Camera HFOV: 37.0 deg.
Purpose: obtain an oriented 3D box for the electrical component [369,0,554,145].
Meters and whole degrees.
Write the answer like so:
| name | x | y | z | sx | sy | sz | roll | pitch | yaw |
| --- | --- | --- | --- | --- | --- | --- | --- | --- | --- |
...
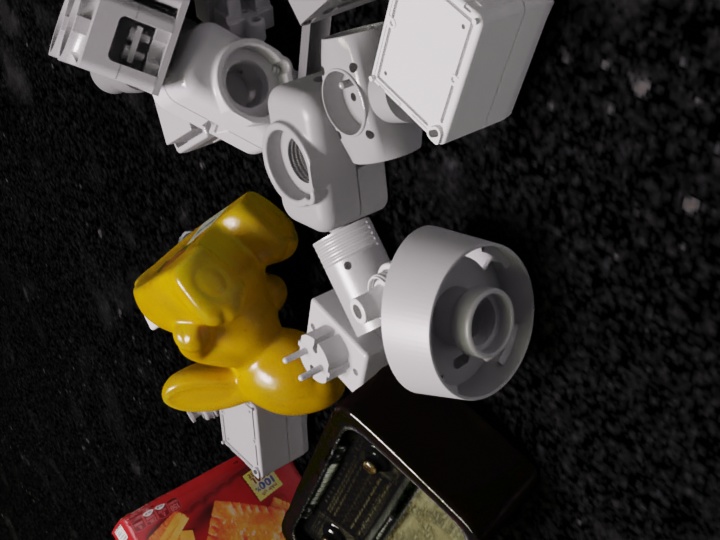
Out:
| name | x | y | z | sx | sy | sz | roll | pitch | yaw |
| --- | --- | --- | --- | --- | --- | --- | --- | --- | --- |
| electrical component | 0.054 | -0.123 | 0.546 | 0.061 | 0.061 | 0.096 | 48 | 145 | 26 |

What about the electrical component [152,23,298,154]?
| name | x | y | z | sx | sy | sz | roll | pitch | yaw |
| --- | --- | --- | --- | --- | --- | --- | --- | --- | --- |
| electrical component | -0.084 | -0.122 | 0.726 | 0.059 | 0.095 | 0.053 | -5 | 62 | 58 |

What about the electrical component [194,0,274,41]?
| name | x | y | z | sx | sy | sz | roll | pitch | yaw |
| --- | --- | --- | --- | --- | --- | --- | --- | --- | --- |
| electrical component | -0.087 | -0.193 | 0.730 | 0.066 | 0.048 | 0.055 | 42 | 150 | 33 |

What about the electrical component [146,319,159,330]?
| name | x | y | z | sx | sy | sz | roll | pitch | yaw |
| --- | --- | --- | --- | --- | --- | --- | --- | --- | --- |
| electrical component | -0.163 | 0.040 | 1.005 | 0.083 | 0.047 | 0.075 | -30 | 86 | 59 |

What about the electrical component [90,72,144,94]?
| name | x | y | z | sx | sy | sz | roll | pitch | yaw |
| --- | --- | --- | --- | --- | --- | --- | --- | --- | --- |
| electrical component | -0.199 | -0.172 | 0.913 | 0.055 | 0.045 | 0.045 | 11 | 120 | 53 |

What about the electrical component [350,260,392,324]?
| name | x | y | z | sx | sy | sz | roll | pitch | yaw |
| --- | --- | --- | --- | --- | --- | --- | --- | --- | --- |
| electrical component | 0.024 | 0.015 | 0.687 | 0.048 | 0.062 | 0.048 | 42 | 145 | 40 |

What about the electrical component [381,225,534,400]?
| name | x | y | z | sx | sy | sz | roll | pitch | yaw |
| --- | --- | --- | --- | --- | --- | --- | --- | --- | --- |
| electrical component | 0.053 | 0.026 | 0.622 | 0.064 | 0.099 | 0.099 | 10 | 120 | 47 |

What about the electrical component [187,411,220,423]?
| name | x | y | z | sx | sy | sz | roll | pitch | yaw |
| --- | --- | --- | --- | --- | --- | --- | --- | --- | --- |
| electrical component | -0.119 | 0.110 | 0.964 | 0.040 | 0.078 | 0.040 | 49 | 160 | 25 |

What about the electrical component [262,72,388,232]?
| name | x | y | z | sx | sy | sz | roll | pitch | yaw |
| --- | --- | --- | --- | --- | --- | --- | --- | --- | --- |
| electrical component | -0.024 | -0.077 | 0.699 | 0.054 | 0.059 | 0.095 | 26 | 132 | 47 |

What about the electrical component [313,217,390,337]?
| name | x | y | z | sx | sy | sz | roll | pitch | yaw |
| --- | --- | --- | --- | --- | --- | --- | --- | --- | --- |
| electrical component | 0.000 | 0.000 | 0.732 | 0.043 | 0.043 | 0.081 | -31 | 84 | 59 |

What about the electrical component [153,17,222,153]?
| name | x | y | z | sx | sy | sz | roll | pitch | yaw |
| --- | --- | --- | --- | --- | --- | --- | --- | --- | --- |
| electrical component | -0.123 | -0.142 | 0.804 | 0.062 | 0.061 | 0.096 | -13 | 100 | 59 |

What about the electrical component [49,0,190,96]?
| name | x | y | z | sx | sy | sz | roll | pitch | yaw |
| --- | --- | --- | --- | --- | --- | --- | --- | --- | --- |
| electrical component | -0.165 | -0.186 | 0.741 | 0.105 | 0.060 | 0.186 | -70 | 22 | 6 |

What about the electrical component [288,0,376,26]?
| name | x | y | z | sx | sy | sz | roll | pitch | yaw |
| --- | --- | --- | --- | --- | --- | --- | --- | --- | --- |
| electrical component | 0.006 | -0.183 | 0.563 | 0.113 | 0.078 | 0.057 | -22 | 95 | 59 |

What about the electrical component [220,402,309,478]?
| name | x | y | z | sx | sy | sz | roll | pitch | yaw |
| --- | --- | --- | --- | --- | --- | --- | --- | --- | --- |
| electrical component | -0.081 | 0.127 | 0.927 | 0.062 | 0.061 | 0.096 | 34 | 137 | 41 |

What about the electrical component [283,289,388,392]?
| name | x | y | z | sx | sy | sz | roll | pitch | yaw |
| --- | --- | --- | --- | --- | --- | --- | --- | --- | --- |
| electrical component | -0.018 | 0.056 | 0.766 | 0.066 | 0.077 | 0.047 | 45 | 143 | 31 |

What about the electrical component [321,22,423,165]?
| name | x | y | z | sx | sy | sz | roll | pitch | yaw |
| --- | --- | --- | --- | --- | --- | --- | --- | --- | --- |
| electrical component | 0.017 | -0.104 | 0.632 | 0.079 | 0.044 | 0.077 | 9 | 119 | 54 |
